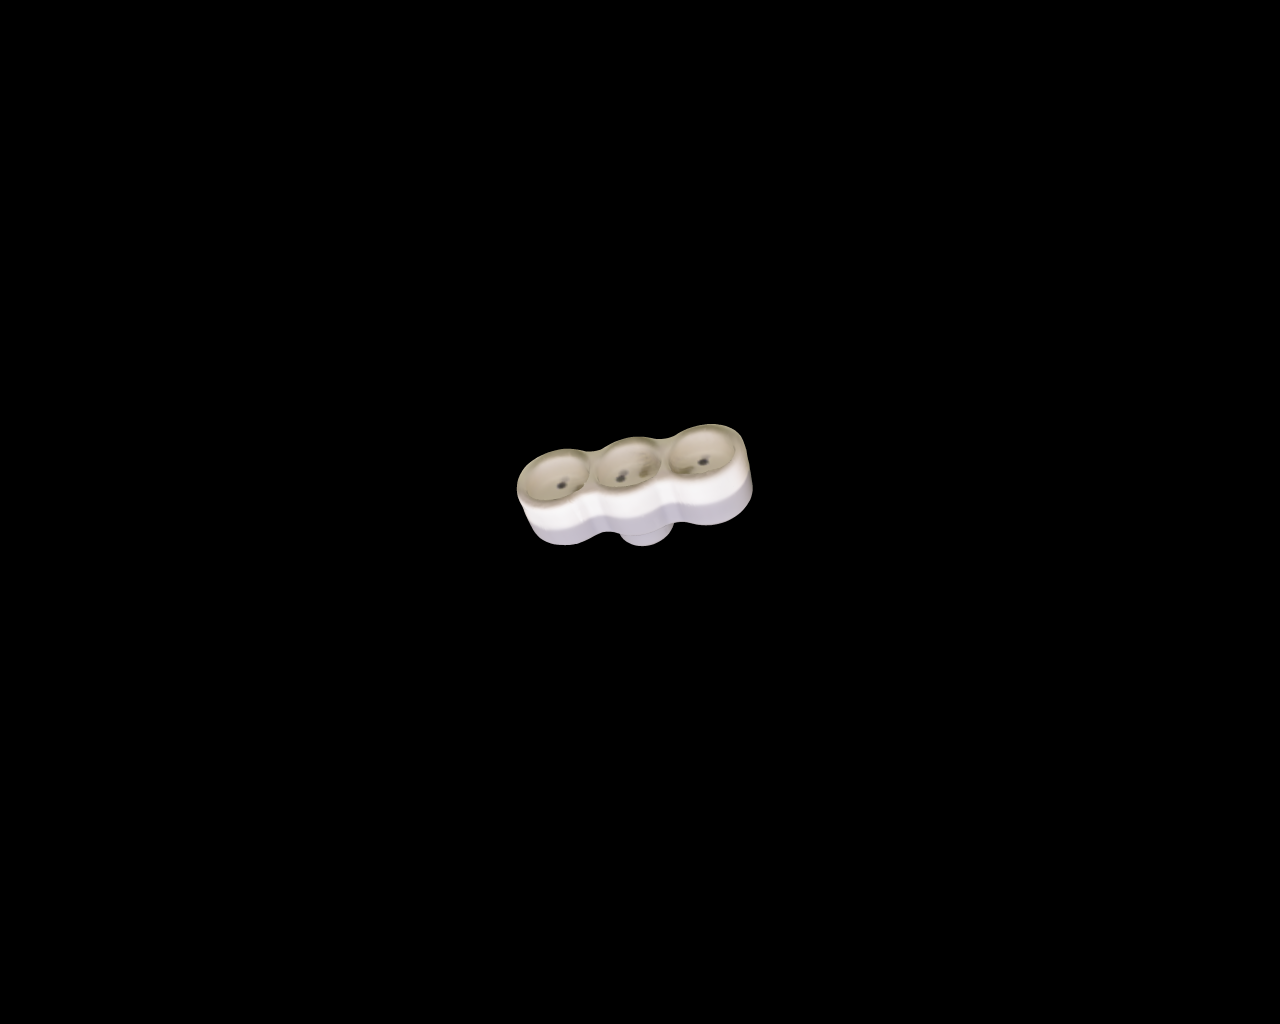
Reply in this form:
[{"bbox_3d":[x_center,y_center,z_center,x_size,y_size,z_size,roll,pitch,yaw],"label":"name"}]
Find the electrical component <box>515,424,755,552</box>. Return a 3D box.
[{"bbox_3d":[0.001,-0.003,0.650,0.138,0.052,0.073,-9,-46,9],"label":"electrical component"}]
